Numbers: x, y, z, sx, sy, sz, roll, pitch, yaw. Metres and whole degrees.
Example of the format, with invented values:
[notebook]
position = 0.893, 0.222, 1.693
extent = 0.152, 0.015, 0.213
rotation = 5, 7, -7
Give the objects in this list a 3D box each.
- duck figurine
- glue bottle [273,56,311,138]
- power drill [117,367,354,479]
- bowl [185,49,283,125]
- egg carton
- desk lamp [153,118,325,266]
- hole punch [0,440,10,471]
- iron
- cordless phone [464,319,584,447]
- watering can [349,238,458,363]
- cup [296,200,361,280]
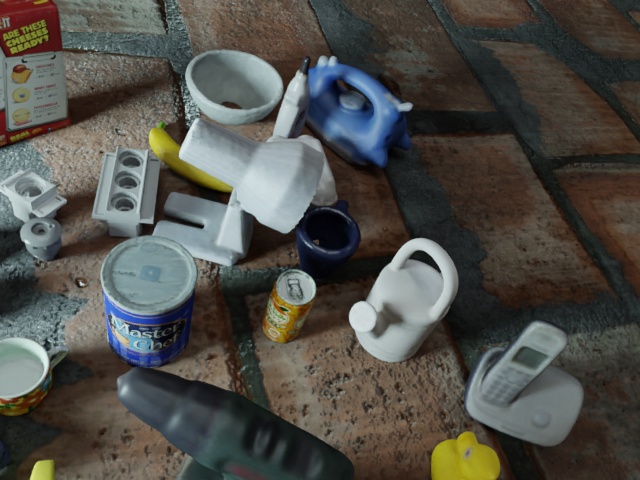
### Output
[duck figurine]
position = 0.184, 0.280, 0.682
extent = 0.078, 0.086, 0.104
rotation = -6, 55, -21
[glue bottle]
position = -0.040, -0.231, 0.952
extent = 0.037, 0.173, 0.078
rotation = 26, 50, 3
[power drill]
position = -0.090, 0.217, 0.564
extent = 0.229, 0.208, 0.075
rotation = 21, 50, -1
[bowl]
position = -0.151, -0.253, 0.998
extent = 0.167, 0.074, 0.167
rotation = 9, 51, -11
[egg carton]
position = -0.037, -0.106, 0.924
extent = 0.107, 0.069, 0.150
rotation = -5, 55, -21
[desk lamp]
position = -0.113, -0.061, 0.769
extent = 0.203, 0.213, 0.118
rotation = 14, 50, -7
[hole punch]
position = -0.377, 0.202, 0.560
extent = 0.108, 0.091, 0.101
rotation = 37, 51, 12
[iron]
position = 0.051, -0.248, 1.015
extent = 0.258, 0.141, 0.119
rotation = 39, 52, 14
[cordless phone]
position = 0.281, 0.178, 0.728
extent = 0.147, 0.185, 0.094
rotation = 20, 50, -1
[watering can]
position = 0.115, 0.078, 0.747
extent = 0.101, 0.194, 0.173
rotation = 35, 51, 11
[cup]
position = 0.008, 0.003, 0.836
extent = 0.091, 0.095, 0.118
rotation = 24, 50, 1
